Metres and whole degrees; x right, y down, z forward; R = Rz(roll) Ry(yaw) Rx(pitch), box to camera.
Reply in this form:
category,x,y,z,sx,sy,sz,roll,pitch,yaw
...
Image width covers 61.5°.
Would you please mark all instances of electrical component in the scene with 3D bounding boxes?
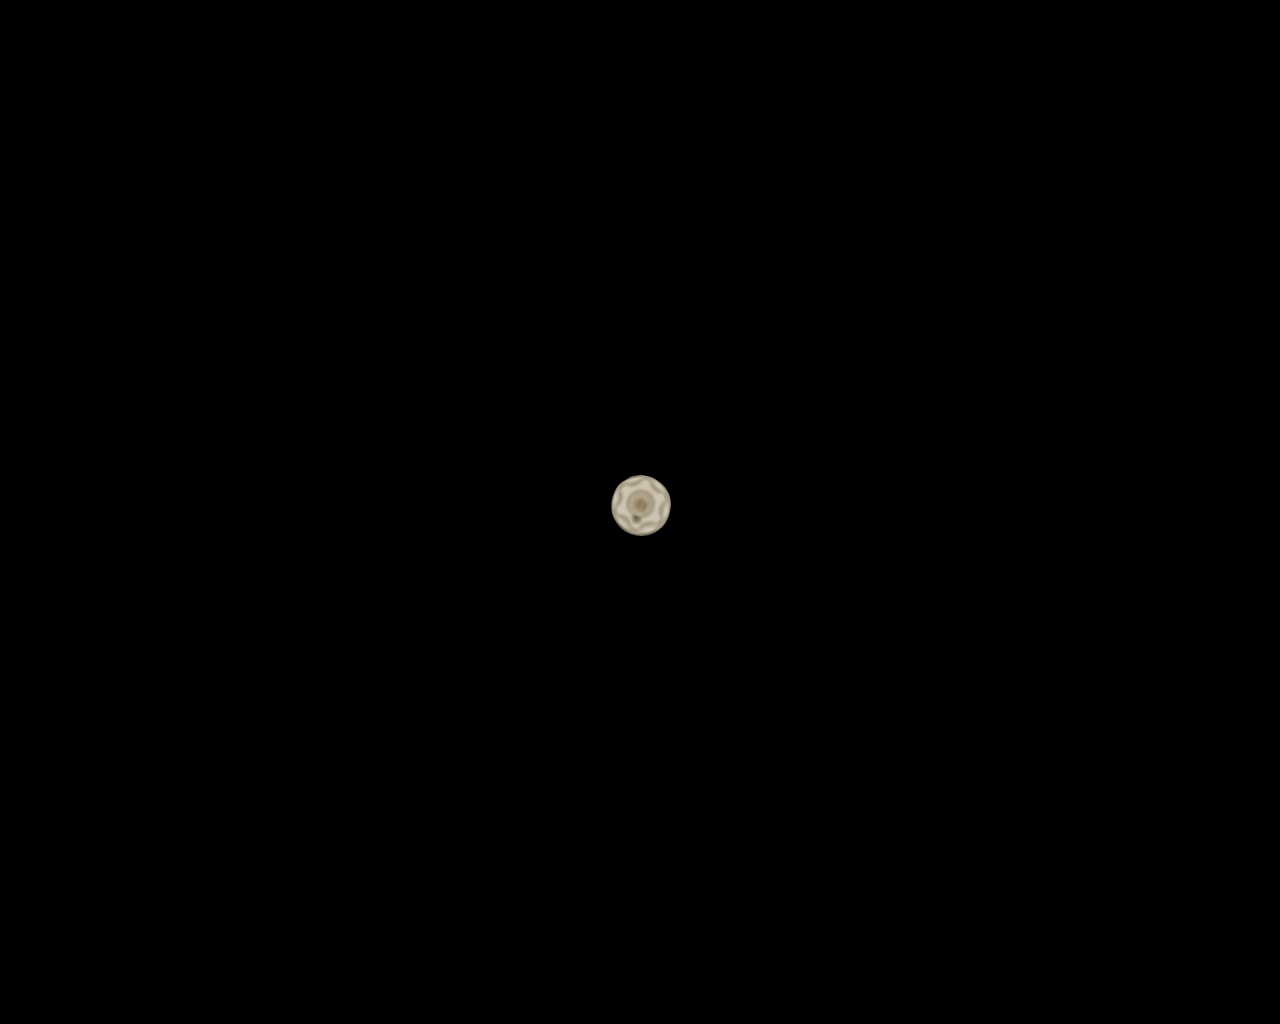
category,x,y,z,sx,sy,sz,roll,pitch,yaw
electrical component,0.001,-0.003,0.650,0.035,0.035,0.061,0,-4,0
